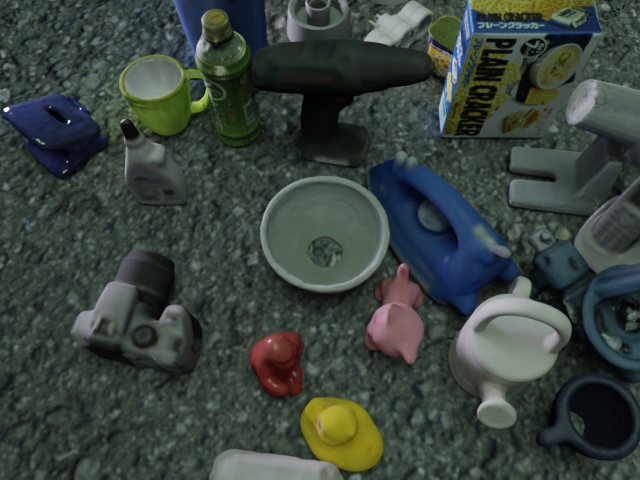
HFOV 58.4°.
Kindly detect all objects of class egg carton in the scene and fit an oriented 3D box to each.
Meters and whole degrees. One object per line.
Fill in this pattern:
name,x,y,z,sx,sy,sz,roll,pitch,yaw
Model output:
egg carton,-0.050,0.290,0.622,0.150,0.069,0.107,6,64,3

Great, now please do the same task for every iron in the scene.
iron,0.145,-0.036,0.739,0.119,0.141,0.258,-34,69,-15

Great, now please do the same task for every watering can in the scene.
watering can,0.211,0.119,0.634,0.101,0.194,0.173,-2,64,0

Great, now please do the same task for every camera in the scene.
camera,-0.215,0.082,0.705,0.143,0.101,0.137,11,65,6

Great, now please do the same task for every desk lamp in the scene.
desk lamp,0.373,-0.119,0.738,0.203,0.213,0.118,6,64,3

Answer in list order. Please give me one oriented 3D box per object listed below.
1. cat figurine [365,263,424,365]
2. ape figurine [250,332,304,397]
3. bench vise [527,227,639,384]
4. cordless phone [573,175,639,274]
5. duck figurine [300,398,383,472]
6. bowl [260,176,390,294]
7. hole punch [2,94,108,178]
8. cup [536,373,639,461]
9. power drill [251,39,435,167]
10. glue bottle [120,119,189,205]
cat figurine,0.093,0.090,0.691,0.067,0.118,0.128,10,65,5
ape figurine,-0.049,0.141,0.681,0.076,0.092,0.078,32,68,15
bench vise,0.323,0.063,0.647,0.207,0.220,0.122,30,68,14
cordless phone,0.412,-0.006,0.699,0.094,0.185,0.147,-41,71,-17
duck figurine,0.025,0.215,0.648,0.104,0.086,0.077,32,69,15
bowl,0.007,0.003,0.757,0.167,0.075,0.167,0,64,0
hole punch,-0.382,-0.165,0.830,0.108,0.091,0.101,38,70,17
cup,0.287,0.210,0.645,0.118,0.095,0.091,-21,66,-9
power drill,0.027,-0.189,0.775,0.229,0.208,0.075,9,65,5
glue bottle,-0.228,-0.102,0.754,0.078,0.173,0.037,2,64,2
